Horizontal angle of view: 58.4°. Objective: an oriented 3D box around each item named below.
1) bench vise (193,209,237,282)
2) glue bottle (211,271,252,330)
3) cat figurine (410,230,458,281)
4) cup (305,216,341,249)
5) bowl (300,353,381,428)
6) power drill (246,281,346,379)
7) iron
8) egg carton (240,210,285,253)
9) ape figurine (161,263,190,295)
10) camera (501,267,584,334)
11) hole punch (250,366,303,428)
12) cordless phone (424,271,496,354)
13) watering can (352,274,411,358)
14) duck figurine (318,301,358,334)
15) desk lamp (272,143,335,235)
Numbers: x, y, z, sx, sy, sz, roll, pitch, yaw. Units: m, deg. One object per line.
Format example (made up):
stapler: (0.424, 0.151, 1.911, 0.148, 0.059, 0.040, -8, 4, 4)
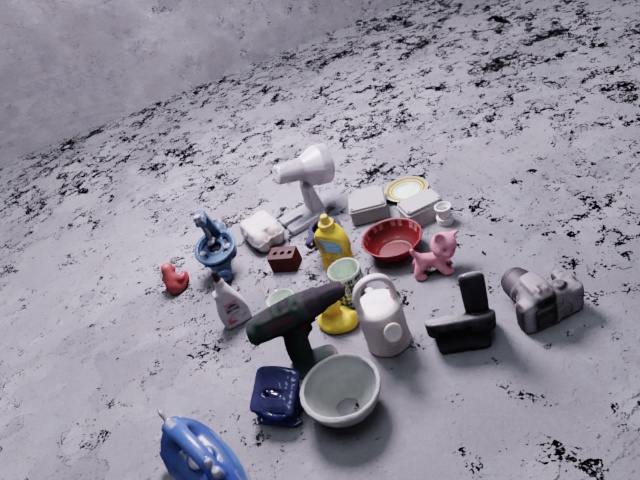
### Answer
bench vise: (-0.315, -0.010, 1.628, 0.121, 0.220, 0.206, -28, 36, -10)
glue bottle: (-0.233, 0.143, 1.426, 0.078, 0.173, 0.037, -31, 37, -15)
cat figurine: (0.277, 0.027, 1.379, 0.127, 0.118, 0.067, -15, 36, 7)
cup: (0.014, 0.006, 1.554, 0.091, 0.095, 0.118, 21, 53, 43)
bowl: (0.048, 0.314, 1.149, 0.167, 0.075, 0.167, -13, 36, 10)
power drill: (-0.032, 0.196, 1.228, 0.229, 0.209, 0.075, -18, 36, 3)
iron: (-0.220, 0.418, 1.085, 0.257, 0.142, 0.119, 21, 52, 43)
egg carton: (-0.174, -0.027, 1.711, 0.107, 0.069, 0.149, -32, 37, -16)
ape figurine: (-0.423, 0.104, 1.641, 0.077, 0.092, 0.076, -1, 40, 25)
camera: (0.456, 0.102, 1.206, 0.143, 0.101, 0.136, -24, 36, -5)
hole punch: (-0.087, 0.324, 1.187, 0.108, 0.091, 0.101, -2, 39, 24)
cordless phone: (0.281, 0.136, 1.174, 0.147, 0.185, 0.094, -14, 36, 9)
watering can: (0.131, 0.154, 1.216, 0.101, 0.194, 0.172, -36, 38, -21)
duck figurine: (0.035, 0.167, 1.339, 0.104, 0.086, 0.077, 0, 40, 26)
desk lamp: (-0.044, -0.158, 1.696, 0.203, 0.214, 0.117, -32, 37, -15)
